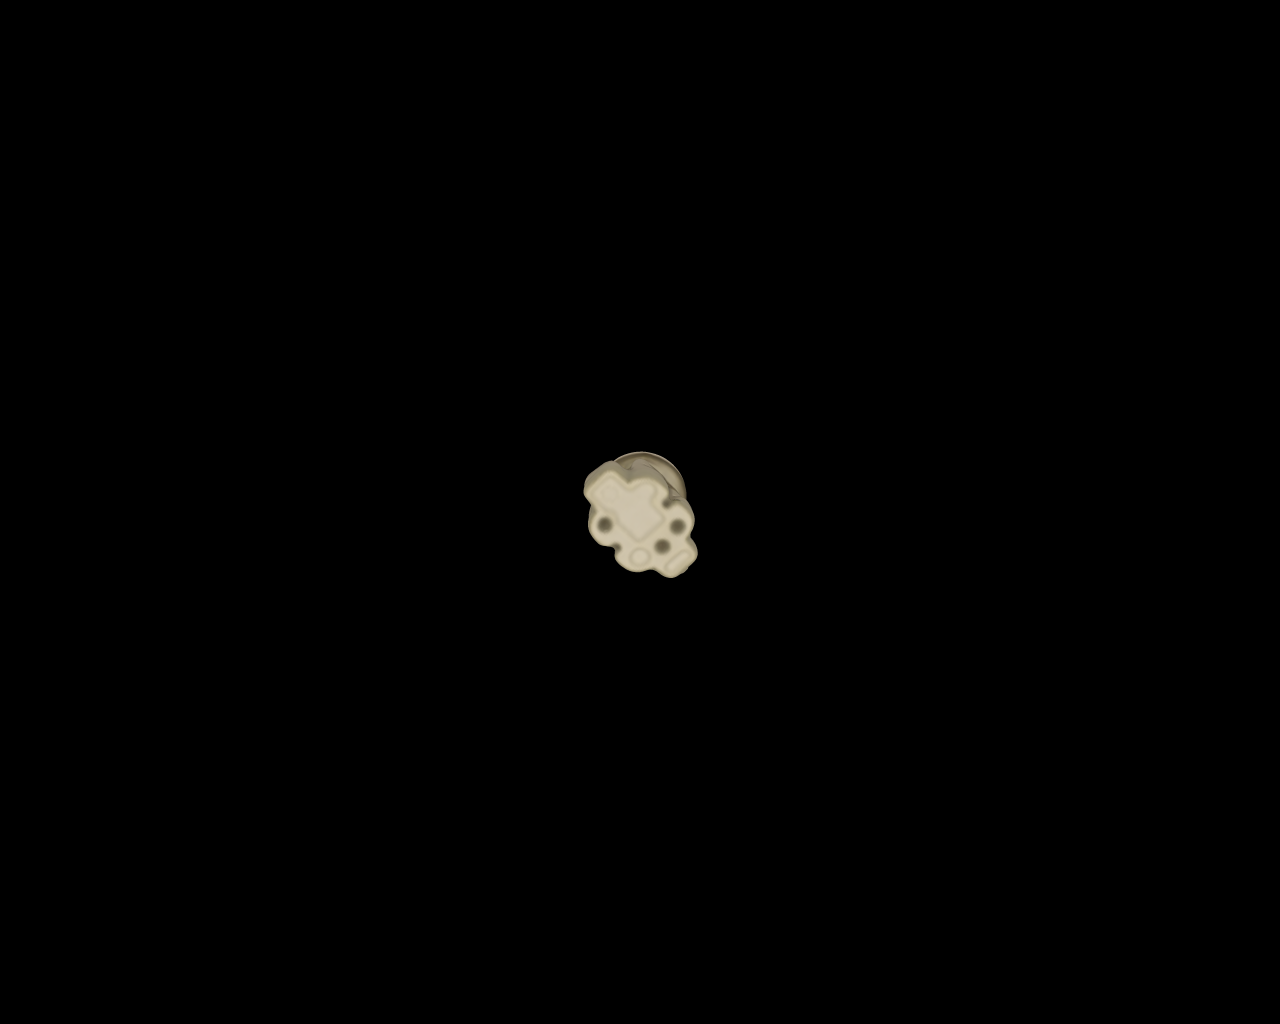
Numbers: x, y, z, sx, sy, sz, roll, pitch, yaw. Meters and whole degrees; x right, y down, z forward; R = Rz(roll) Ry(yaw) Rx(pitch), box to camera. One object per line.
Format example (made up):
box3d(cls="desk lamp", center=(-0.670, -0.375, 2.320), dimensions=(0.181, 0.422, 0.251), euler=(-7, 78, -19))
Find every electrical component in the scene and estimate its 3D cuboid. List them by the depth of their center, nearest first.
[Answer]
box3d(cls="electrical component", center=(0.001, -0.003, 0.650), dimensions=(0.058, 0.078, 0.057), euler=(-41, 16, 14))
